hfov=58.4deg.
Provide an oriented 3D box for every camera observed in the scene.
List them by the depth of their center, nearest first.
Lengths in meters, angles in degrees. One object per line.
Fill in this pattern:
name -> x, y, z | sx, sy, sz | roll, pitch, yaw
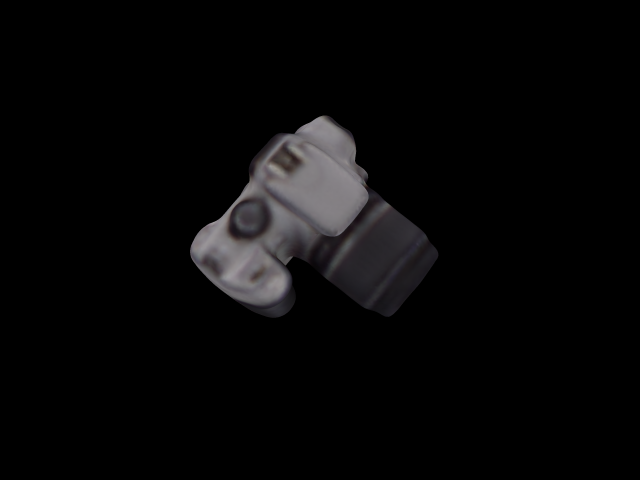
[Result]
camera -> 0.004, 0.001, 0.400 | 0.136, 0.101, 0.143 | 38, 81, 8
